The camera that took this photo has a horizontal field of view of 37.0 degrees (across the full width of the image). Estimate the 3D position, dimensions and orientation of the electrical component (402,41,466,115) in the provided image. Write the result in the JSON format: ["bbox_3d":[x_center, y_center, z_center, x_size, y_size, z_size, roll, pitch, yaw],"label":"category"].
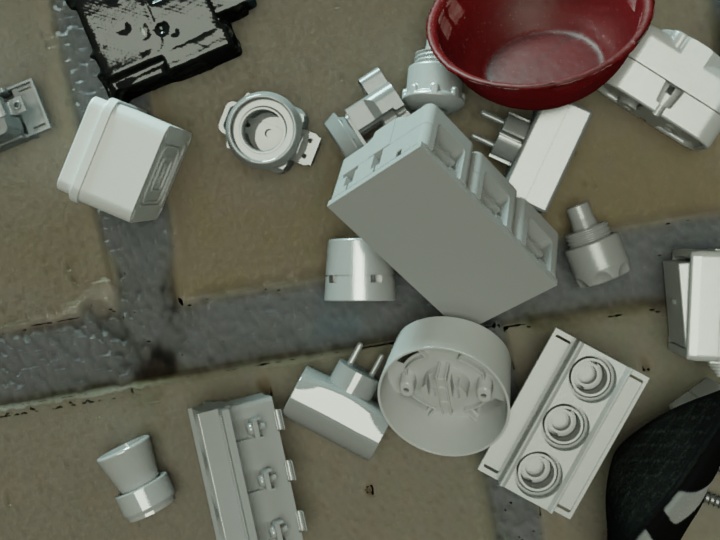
[{"bbox_3d":[0.058,-0.151,0.819,0.048,0.048,0.062,5,83,3],"label":"electrical component"}]

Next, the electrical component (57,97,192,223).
[{"bbox_3d":[-0.173,-0.081,0.799,0.057,0.113,0.078,23,94,-1],"label":"electrical component"}]

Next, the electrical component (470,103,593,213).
[{"bbox_3d":[0.122,-0.096,0.816,0.076,0.047,0.083,25,94,1],"label":"electrical component"}]

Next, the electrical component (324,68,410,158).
[{"bbox_3d":[0.010,-0.104,0.817,0.057,0.058,0.078,-33,92,1],"label":"electrical component"}]

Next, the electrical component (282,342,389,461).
[{"bbox_3d":[-0.009,0.095,0.834,0.077,0.043,0.079,28,94,1],"label":"electrical component"}]

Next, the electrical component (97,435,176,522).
[{"bbox_3d":[-0.175,0.164,0.846,0.045,0.045,0.055,-25,92,4],"label":"electrical component"}]

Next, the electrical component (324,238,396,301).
[{"bbox_3d":[0.000,0.000,0.825,0.055,0.055,0.047,-1,89,3],"label":"electrical component"}]

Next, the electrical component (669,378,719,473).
[{"bbox_3d":[0.290,0.111,0.819,0.077,0.047,0.065,-37,91,4],"label":"electrical component"}]

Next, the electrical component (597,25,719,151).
[{"bbox_3d":[0.233,-0.140,0.805,0.095,0.054,0.059,33,94,1],"label":"electrical component"}]

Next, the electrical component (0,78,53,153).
[{"bbox_3d":[-0.286,-0.115,0.827,0.081,0.064,0.042,-22,91,4],"label":"electrical component"}]

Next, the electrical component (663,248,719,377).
[{"bbox_3d":[0.263,0.032,0.809,0.061,0.062,0.096,2,93,3],"label":"electrical component"}]

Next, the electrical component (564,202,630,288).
[{"bbox_3d":[0.176,-0.020,0.820,0.043,0.043,0.062,-21,90,4],"label":"electrical component"}]

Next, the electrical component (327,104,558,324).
[{"bbox_3d":[0.064,-0.037,0.778,0.089,0.061,0.150,-30,119,34],"label":"electrical component"}]

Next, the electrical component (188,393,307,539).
[{"bbox_3d":[-0.086,0.160,0.830,0.063,0.079,0.121,-13,92,-18],"label":"electrical component"}]

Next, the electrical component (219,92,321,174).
[{"bbox_3d":[-0.071,-0.105,0.821,0.078,0.057,0.058,22,94,2],"label":"electrical component"}]

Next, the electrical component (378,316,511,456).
[{"bbox_3d":[0.065,0.084,0.803,0.099,0.064,0.099,9,138,8],"label":"electrical component"}]

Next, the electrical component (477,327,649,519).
[{"bbox_3d":[0.152,0.114,0.818,0.079,0.063,0.121,28,94,1],"label":"electrical component"}]
